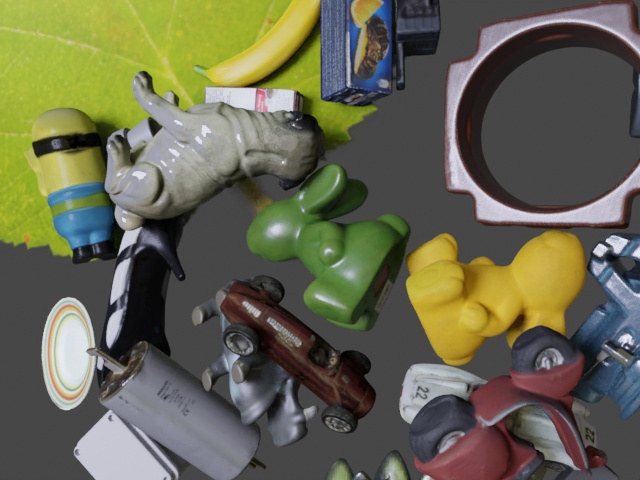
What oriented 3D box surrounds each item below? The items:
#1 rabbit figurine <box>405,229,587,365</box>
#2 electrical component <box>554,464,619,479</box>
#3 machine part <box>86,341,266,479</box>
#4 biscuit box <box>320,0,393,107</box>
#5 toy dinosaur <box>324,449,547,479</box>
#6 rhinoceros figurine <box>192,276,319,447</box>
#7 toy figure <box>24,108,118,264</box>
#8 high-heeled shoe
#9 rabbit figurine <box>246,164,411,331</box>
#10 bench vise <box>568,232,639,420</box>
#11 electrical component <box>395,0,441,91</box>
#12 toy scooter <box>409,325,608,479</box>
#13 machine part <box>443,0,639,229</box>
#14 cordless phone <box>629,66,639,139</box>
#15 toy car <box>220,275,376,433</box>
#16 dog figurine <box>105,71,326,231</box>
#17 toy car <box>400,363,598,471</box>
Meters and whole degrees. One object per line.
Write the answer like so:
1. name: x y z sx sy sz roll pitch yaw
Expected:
1. rabbit figurine: 0.189 0.059 0.543 0.173 0.122 0.162 -26 94 11
2. electrical component: 0.285 0.264 0.582 0.094 0.021 0.063 41 96 6
3. machine part: -0.148 0.187 0.583 0.079 0.079 0.243 -42 112 6
4. biscuit box: 0.040 -0.254 0.587 0.059 0.063 0.202 0 90 -28
5. toy dinosaur: 0.058 0.342 0.576 0.472 0.105 0.198 -20 83 -3
6. rhinoceros figurine: -0.069 0.133 0.595 0.073 0.112 0.190 -35 69 36
7. toy figure: -0.280 -0.065 0.629 0.089 0.082 0.180 -21 83 42
8. high-heeled shoe: -0.228 0.068 0.641 0.145 0.086 0.248 49 115 36
9. rabbit figurine: -0.001 -0.002 0.579 0.170 0.121 0.159 24 91 22
10. bench vise: 0.356 0.102 0.508 0.241 0.128 0.223 41 104 30
11. electrical component: 0.104 -0.226 0.581 0.048 0.075 0.119 -2 86 8
12. toy scooter: 0.181 0.179 0.491 0.184 0.075 0.135 -40 94 6
13. machine part: 0.230 -0.112 0.525 0.201 0.087 0.201 2 96 33
14. cordless phone: 0.368 -0.160 0.487 0.089 0.184 0.146 4 91 7
15. toy car: -0.017 0.116 0.563 0.202 0.089 0.053 44 131 -15
16. dog figurine: -0.104 -0.069 0.555 0.191 0.121 0.172 20 103 4
17. toy car: 0.185 0.183 0.563 0.202 0.056 0.073 12 54 10
